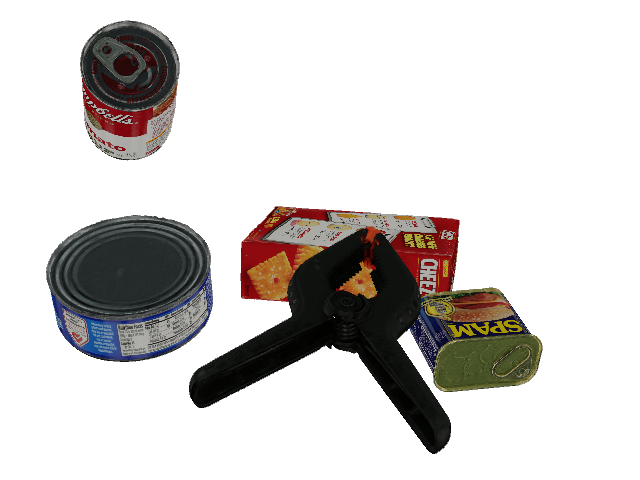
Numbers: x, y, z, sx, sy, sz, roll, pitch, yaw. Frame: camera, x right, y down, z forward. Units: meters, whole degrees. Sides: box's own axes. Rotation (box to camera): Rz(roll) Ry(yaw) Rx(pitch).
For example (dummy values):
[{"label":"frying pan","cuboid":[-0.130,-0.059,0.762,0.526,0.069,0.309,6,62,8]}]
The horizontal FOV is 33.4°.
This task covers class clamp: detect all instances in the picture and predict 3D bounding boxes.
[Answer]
[{"label":"clamp","cuboid":[0.026,0.061,0.725,0.165,0.036,0.209,14,36,14]}]

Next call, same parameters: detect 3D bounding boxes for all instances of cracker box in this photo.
[{"label":"cracker box","cuboid":[0.036,0.019,1.139,0.214,0.072,0.164,5,15,9]}]

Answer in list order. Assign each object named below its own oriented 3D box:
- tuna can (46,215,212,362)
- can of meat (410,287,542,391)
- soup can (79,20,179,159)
[{"label":"tuna can","cuboid":[-0.100,0.025,0.569,0.086,0.034,0.086,-1,37,0]},{"label":"can of meat","cuboid":[0.140,0.089,0.988,0.102,0.057,0.084,-3,31,-14]},{"label":"soup can","cuboid":[-0.140,-0.107,0.781,0.068,0.068,0.102,0,-16,-11]}]
